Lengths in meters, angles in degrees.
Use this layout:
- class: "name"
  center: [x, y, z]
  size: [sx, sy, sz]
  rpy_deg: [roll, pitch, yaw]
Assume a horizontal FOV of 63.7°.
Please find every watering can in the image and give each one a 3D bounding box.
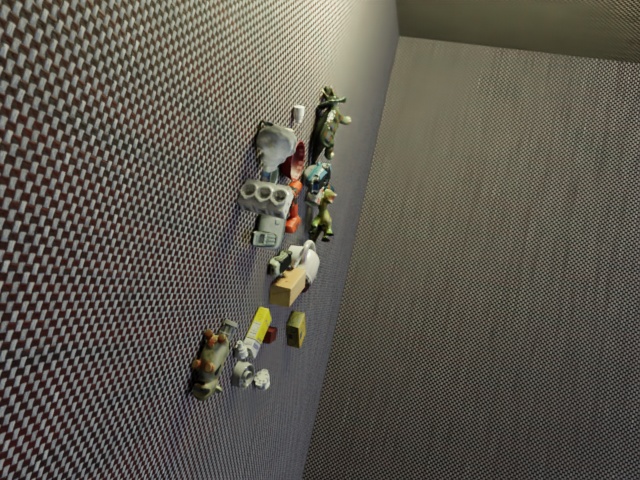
- class: "watering can"
  center: [-0.061, 0.154, 2.438]
  size: [0.339, 0.104, 0.229]
  rpy_deg: [85, 22, -50]

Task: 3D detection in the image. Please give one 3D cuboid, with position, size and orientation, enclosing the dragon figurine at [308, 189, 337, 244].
- class: "dragon figurine"
  center: [0.008, -0.126, 2.495]
  size: [0.404, 0.122, 0.246]
  rpy_deg: [130, -32, -69]

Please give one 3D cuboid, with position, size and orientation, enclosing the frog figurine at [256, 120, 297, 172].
- class: "frog figurine"
  center: [-0.148, -0.293, 1.667]
  size: [0.137, 0.124, 0.158]
  rpy_deg: [8, 105, -44]
